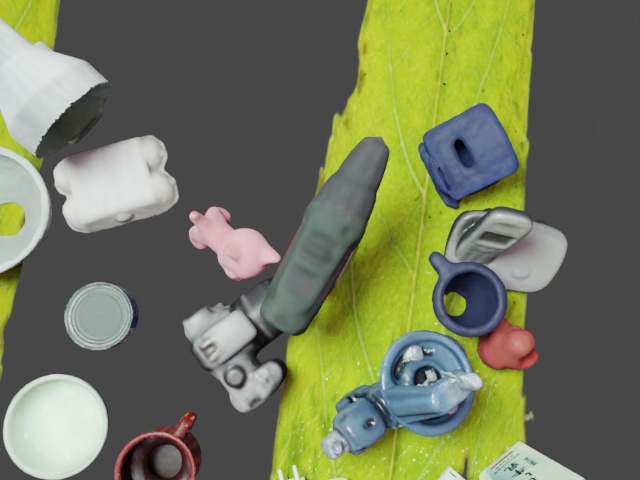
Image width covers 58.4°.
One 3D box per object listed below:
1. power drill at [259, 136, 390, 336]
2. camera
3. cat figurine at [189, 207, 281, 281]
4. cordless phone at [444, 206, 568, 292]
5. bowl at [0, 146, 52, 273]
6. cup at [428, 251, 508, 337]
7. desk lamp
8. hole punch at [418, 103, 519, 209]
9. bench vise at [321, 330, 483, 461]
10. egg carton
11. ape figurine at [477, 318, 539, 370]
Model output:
[{"bbox_3d":[0.006,0.002,0.678,0.075,0.208,0.230,27,82,2],"label":"power drill"},{"bbox_3d":[-0.081,0.120,0.713,0.137,0.101,0.143,-37,85,-6],"label":"camera"},{"bbox_3d":[-0.111,0.005,0.719,0.128,0.117,0.067,38,82,4],"label":"cat figurine"},{"bbox_3d":[0.239,0.006,0.698,0.147,0.185,0.094,9,82,0],"label":"cordless phone"},{"bbox_3d":[-0.417,-0.032,0.735,0.167,0.074,0.167,0,82,-2],"label":"bowl"},{"bbox_3d":[0.172,0.067,0.732,0.092,0.095,0.118,-38,85,-7],"label":"cup"},{"bbox_3d":[-0.342,-0.184,0.689,0.203,0.213,0.118,40,83,4],"label":"desk lamp"},{"bbox_3d":[0.194,-0.110,0.760,0.101,0.091,0.108,-25,83,-5],"label":"hole punch"},{"bbox_3d":[0.104,0.193,0.649,0.121,0.219,0.207,38,82,4],"label":"bench vise"},{"bbox_3d":[-0.265,-0.071,0.749,0.150,0.069,0.107,-18,83,-4],"label":"egg carton"},{"bbox_3d":[0.243,0.133,0.727,0.076,0.092,0.078,-22,83,-5],"label":"ape figurine"}]
